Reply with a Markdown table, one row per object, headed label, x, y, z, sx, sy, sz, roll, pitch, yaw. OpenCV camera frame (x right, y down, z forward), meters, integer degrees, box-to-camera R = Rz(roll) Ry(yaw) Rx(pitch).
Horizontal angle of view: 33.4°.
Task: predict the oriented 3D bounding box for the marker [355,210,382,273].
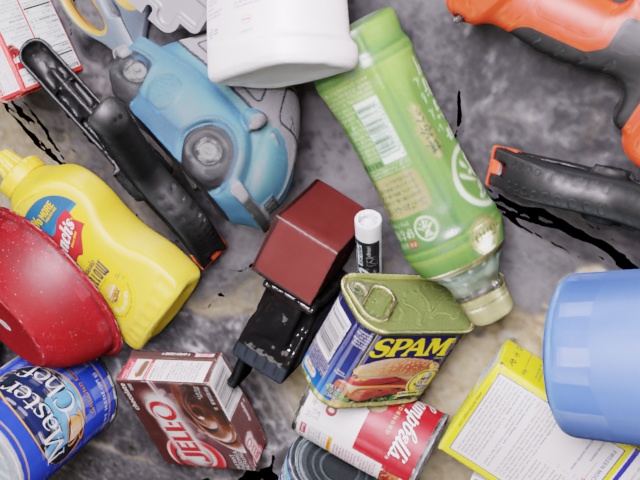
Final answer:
| label | x | y | z | sx | sy | sz | roll | pitch | yaw |
| --- | --- | --- | --- | --- | --- | --- | --- | --- | --- |
| marker | 0.036 | 0.027 | 0.770 | 0.020 | 0.020 | 0.121 | 16 | 139 | 18 |

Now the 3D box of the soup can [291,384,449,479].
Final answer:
| label | x | y | z | sx | sy | sz | roll | pitch | yaw |
| --- | --- | --- | --- | --- | --- | --- | --- | --- | --- |
| soup can | 0.038 | 0.139 | 0.813 | 0.102 | 0.068 | 0.069 | 27 | 120 | 13 |

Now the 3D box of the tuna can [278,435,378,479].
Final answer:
| label | x | y | z | sx | sy | sz | roll | pitch | yaw |
| --- | --- | --- | --- | --- | --- | --- | --- | --- | --- |
| tuna can | 0.012 | 0.185 | 0.831 | 0.086 | 0.086 | 0.034 | 27 | 129 | 12 |

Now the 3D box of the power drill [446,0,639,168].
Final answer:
| label | x | y | z | sx | sy | sz | roll | pitch | yaw |
| --- | --- | --- | --- | --- | --- | --- | --- | --- | --- |
| power drill | 0.183 | -0.151 | 0.626 | 0.188 | 0.057 | 0.185 | 33 | 121 | 9 |

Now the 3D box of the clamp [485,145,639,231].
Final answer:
| label | x | y | z | sx | sy | sz | roll | pitch | yaw |
| --- | --- | --- | --- | --- | --- | --- | --- | --- | --- |
| clamp | 0.190 | -0.026 | 0.668 | 0.172 | 0.120 | 0.039 | 24 | 100 | 39 |

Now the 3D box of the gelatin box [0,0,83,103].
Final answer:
| label | x | y | z | sx | sy | sz | roll | pitch | yaw |
| --- | --- | --- | --- | --- | --- | --- | --- | --- | --- |
| gelatin box | -0.229 | -0.156 | 0.810 | 0.030 | 0.073 | 0.089 | -15 | 105 | 30 |

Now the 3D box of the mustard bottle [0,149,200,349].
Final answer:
| label | x | y | z | sx | sy | sz | roll | pitch | yaw |
| --- | --- | --- | --- | --- | --- | --- | --- | --- | --- |
| mustard bottle | -0.190 | -0.005 | 0.864 | 0.191 | 0.058 | 0.096 | 42 | 132 | 4 |

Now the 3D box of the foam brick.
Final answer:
| label | x | y | z | sx | sy | sz | roll | pitch | yaw |
| --- | --- | --- | --- | --- | --- | --- | --- | --- | --- |
| foam brick | -0.005 | 0.001 | 0.769 | 0.051 | 0.078 | 0.053 | 31 | 121 | 8 |

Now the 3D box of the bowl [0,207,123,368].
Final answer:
| label | x | y | z | sx | sy | sz | roll | pitch | yaw |
| --- | --- | --- | --- | --- | --- | --- | --- | --- | --- |
| bowl | -0.238 | 0.052 | 0.873 | 0.162 | 0.055 | 0.162 | 33 | 149 | 22 |

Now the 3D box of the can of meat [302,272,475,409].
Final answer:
| label | x | y | z | sx | sy | sz | roll | pitch | yaw |
| --- | --- | --- | --- | --- | --- | --- | --- | --- | --- |
| can of meat | 0.046 | 0.073 | 0.763 | 0.084 | 0.101 | 0.057 | -61 | 41 | 34 |

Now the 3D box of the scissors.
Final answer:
| label | x | y | z | sx | sy | sz | roll | pitch | yaw |
| --- | --- | --- | --- | --- | --- | --- | --- | --- | --- |
| scissors | -0.126 | -0.142 | 0.801 | 0.096 | 0.016 | 0.202 | -35 | 94 | 32 |

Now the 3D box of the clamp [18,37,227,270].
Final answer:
| label | x | y | z | sx | sy | sz | roll | pitch | yaw |
| --- | --- | --- | --- | --- | --- | --- | --- | --- | --- |
| clamp | -0.127 | -0.050 | 0.768 | 0.036 | 0.165 | 0.210 | -42 | 122 | -7 |

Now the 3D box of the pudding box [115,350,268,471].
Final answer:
| label | x | y | z | sx | sy | sz | roll | pitch | yaw |
| --- | --- | --- | --- | --- | --- | --- | --- | --- | --- |
| pudding box | -0.104 | 0.141 | 0.879 | 0.090 | 0.039 | 0.113 | -2 | 129 | 25 |

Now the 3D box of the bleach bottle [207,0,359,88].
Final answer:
| label | x | y | z | sx | sy | sz | roll | pitch | yaw |
| --- | --- | --- | --- | --- | --- | --- | --- | --- | --- |
| bleach bottle | -0.029 | -0.225 | 0.656 | 0.103 | 0.067 | 0.251 | -3 | 89 | 52 |

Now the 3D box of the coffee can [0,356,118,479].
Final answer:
| label | x | y | z | sx | sy | sz | roll | pitch | yaw |
| --- | --- | --- | --- | --- | --- | --- | --- | --- | --- |
| coffee can | -0.256 | 0.158 | 0.916 | 0.103 | 0.140 | 0.103 | 10 | 115 | 21 |

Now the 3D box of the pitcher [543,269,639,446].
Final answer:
| label | x | y | z | sx | sy | sz | roll | pitch | yaw |
| --- | --- | --- | --- | --- | --- | --- | --- | --- | --- |
| pitcher | 0.261 | 0.067 | 0.638 | 0.243 | 0.144 | 0.149 | -2 | 106 | 29 |

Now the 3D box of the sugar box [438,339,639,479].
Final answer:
| label | x | y | z | sx | sy | sz | roll | pitch | yaw |
| --- | --- | --- | --- | --- | --- | --- | --- | --- | --- |
| sugar box | 0.184 | 0.157 | 0.765 | 0.176 | 0.048 | 0.093 | 31 | 121 | 6 |
